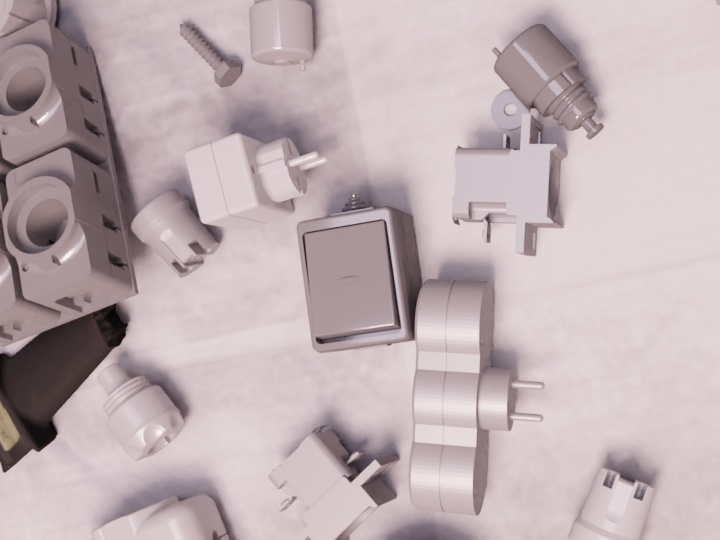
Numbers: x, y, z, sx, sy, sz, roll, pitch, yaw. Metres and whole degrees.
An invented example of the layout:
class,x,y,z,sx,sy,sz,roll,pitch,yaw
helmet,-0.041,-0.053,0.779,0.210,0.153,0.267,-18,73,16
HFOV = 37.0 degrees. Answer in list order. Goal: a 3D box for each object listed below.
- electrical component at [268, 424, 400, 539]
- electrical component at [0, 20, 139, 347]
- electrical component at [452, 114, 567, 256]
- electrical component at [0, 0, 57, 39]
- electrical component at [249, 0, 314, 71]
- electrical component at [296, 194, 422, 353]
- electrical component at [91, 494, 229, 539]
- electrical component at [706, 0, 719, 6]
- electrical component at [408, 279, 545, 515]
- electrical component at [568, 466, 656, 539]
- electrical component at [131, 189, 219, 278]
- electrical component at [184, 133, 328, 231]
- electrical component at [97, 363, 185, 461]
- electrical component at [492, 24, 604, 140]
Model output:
class,x,y,z,sx,sy,sz,roll,pitch,yaw
electrical component,-0.019,0.135,0.667,0.081,0.042,0.063,-45,75,10
electrical component,-0.222,-0.058,0.704,0.105,0.060,0.186,-21,69,15
electrical component,0.088,-0.050,0.642,0.064,0.042,0.081,3,88,18
electrical component,-0.257,-0.182,0.745,0.080,0.051,0.080,-1,88,17
electrical component,-0.051,-0.167,0.689,0.040,0.040,0.078,-3,87,16
electrical component,0.000,0.000,0.656,0.062,0.061,0.096,-9,85,16
electrical component,-0.134,0.184,0.693,0.095,0.054,0.059,-25,81,14
electrical component,0.211,-0.182,0.603,0.078,0.058,0.057,28,99,16
electrical component,0.072,0.076,0.636,0.074,0.052,0.138,2,89,16
electrical component,0.146,0.141,0.619,0.040,0.040,0.046,20,88,16
electrical component,-0.120,-0.023,0.705,0.040,0.040,0.046,-43,83,11
electrical component,-0.058,-0.059,0.673,0.077,0.066,0.047,-17,83,15
electrical component,-0.148,0.090,0.706,0.043,0.043,0.062,-43,77,11
electrical component,0.114,-0.110,0.637,0.040,0.040,0.078,-42,77,11
